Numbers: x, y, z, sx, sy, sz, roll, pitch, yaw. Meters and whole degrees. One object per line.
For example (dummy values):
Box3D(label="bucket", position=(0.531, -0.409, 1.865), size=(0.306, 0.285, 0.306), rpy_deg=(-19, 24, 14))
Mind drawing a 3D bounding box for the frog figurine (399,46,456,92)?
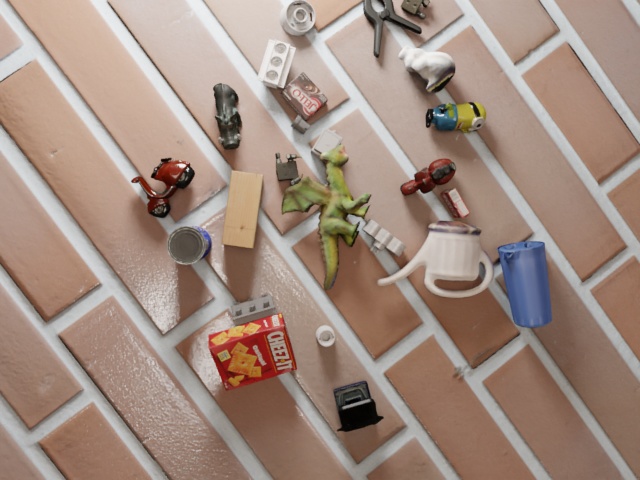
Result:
Box3D(label="frog figurine", position=(0.317, -0.521, 1.514), size=(0.139, 0.120, 0.160), rpy_deg=(-30, 83, -37))

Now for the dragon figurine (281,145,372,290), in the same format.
Box3D(label="dragon figurine", position=(0.005, -0.075, 1.482), size=(0.243, 0.123, 0.407), rpy_deg=(25, 100, 4))

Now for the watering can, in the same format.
Box3D(label="watering can", position=(0.346, 0.053, 1.507), size=(0.347, 0.104, 0.225), rpy_deg=(5, 88, -6))
